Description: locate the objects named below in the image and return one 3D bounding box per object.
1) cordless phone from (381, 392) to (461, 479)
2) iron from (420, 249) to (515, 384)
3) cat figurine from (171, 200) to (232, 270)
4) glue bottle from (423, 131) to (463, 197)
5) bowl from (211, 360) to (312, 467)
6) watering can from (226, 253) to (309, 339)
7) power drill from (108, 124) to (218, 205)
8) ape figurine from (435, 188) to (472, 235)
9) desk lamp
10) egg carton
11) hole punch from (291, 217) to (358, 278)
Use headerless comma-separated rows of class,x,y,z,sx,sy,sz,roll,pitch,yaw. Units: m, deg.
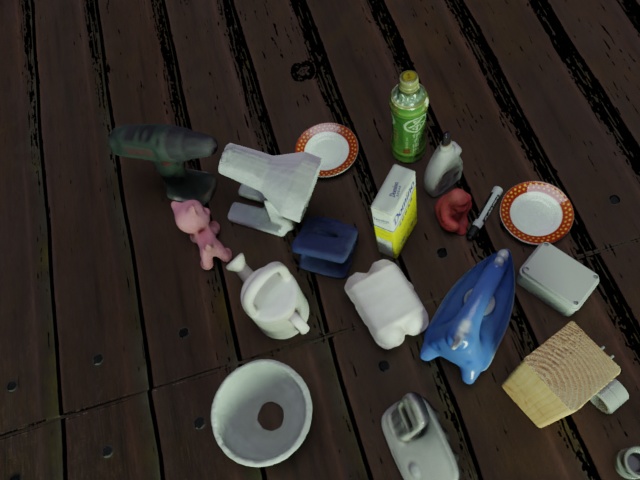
cordless phone,0.150,0.299,0.844,0.094,0.185,0.147,-26,65,-4
iron,0.264,0.096,0.942,0.118,0.141,0.258,26,72,18
cat figurine,-0.227,-0.021,1.077,0.067,0.118,0.127,-29,65,-5
glue bottle,0.226,-0.145,1.038,0.078,0.173,0.037,-36,66,-8
bowl,-0.090,0.288,0.944,0.167,0.075,0.167,-3,66,7
watering can,-0.089,0.092,0.965,0.172,0.194,0.101,18,70,15
power drill,-0.273,-0.150,1.091,0.229,0.209,0.076,11,68,13
ape figurine,0.247,-0.061,1.042,0.078,0.092,0.076,-41,67,-10
desk lamp,-0.089,-0.091,1.036,0.203,0.214,0.118,15,69,14
egg carton,0.117,0.109,0.997,0.107,0.069,0.150,-30,65,-5
hole punch,0.010,0.004,1.047,0.108,0.091,0.101,12,68,13
